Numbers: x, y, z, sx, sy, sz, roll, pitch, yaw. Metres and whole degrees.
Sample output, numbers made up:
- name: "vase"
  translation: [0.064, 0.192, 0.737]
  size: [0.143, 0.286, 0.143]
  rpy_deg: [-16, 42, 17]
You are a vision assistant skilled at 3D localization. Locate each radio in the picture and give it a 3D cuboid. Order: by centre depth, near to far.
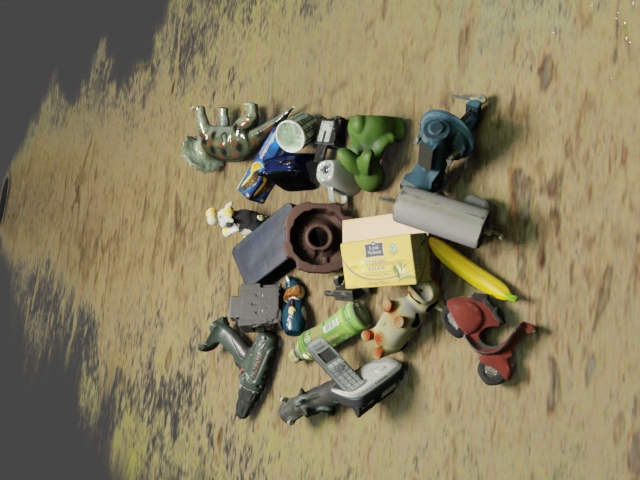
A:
- name: "radio"
  translation: [-0.113, 0.020, 1.367]
  size: [0.229, 0.073, 0.131]
  rpy_deg: [-38, 62, 28]

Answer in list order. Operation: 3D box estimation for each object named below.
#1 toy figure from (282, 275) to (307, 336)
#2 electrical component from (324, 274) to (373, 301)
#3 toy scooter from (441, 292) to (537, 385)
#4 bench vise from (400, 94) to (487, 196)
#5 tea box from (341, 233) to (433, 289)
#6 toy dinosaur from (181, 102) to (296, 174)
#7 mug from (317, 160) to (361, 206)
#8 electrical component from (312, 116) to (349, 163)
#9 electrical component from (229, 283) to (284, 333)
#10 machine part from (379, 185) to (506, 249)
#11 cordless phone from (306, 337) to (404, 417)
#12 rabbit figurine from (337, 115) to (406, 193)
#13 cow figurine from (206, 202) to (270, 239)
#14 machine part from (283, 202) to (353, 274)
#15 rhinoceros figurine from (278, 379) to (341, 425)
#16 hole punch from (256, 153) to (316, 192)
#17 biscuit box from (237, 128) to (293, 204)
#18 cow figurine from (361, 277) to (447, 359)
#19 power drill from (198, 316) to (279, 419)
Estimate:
- name: "toy figure"
  translation: [-0.063, 0.156, 1.305]
  size: [0.064, 0.058, 0.154]
  rpy_deg: [129, 147, -52]
- name: "electrical component"
  translation: [0.068, 0.104, 1.219]
  size: [0.102, 0.078, 0.045]
  rpy_deg: [1, 107, 43]
- name: "toy scooter"
  translation: [0.321, 0.166, 1.007]
  size: [0.135, 0.075, 0.184]
  rpy_deg: [-44, 62, 24]
- name: "bench vise"
  translation: [0.260, -0.191, 1.079]
  size: [0.129, 0.223, 0.240]
  rpy_deg: [29, 70, 33]
- name: "tea box"
  translation: [0.129, 0.042, 1.062]
  size: [0.170, 0.068, 0.098]
  rpy_deg: [-11, 87, 41]
- name: "toy dinosaur"
  translation: [-0.241, -0.278, 1.488]
  size: [0.405, 0.131, 0.192]
  rpy_deg: [7, 104, 36]
- name: "mug"
  translation: [0.038, -0.138, 1.257]
  size: [0.081, 0.107, 0.109]
  rpy_deg: [8, 85, 40]
- name: "electrical component"
  translation: [0.023, -0.244, 1.324]
  size: [0.075, 0.047, 0.119]
  rpy_deg: [9, 88, 38]
- name: "electrical component"
  translation: [-0.156, 0.168, 1.330]
  size: [0.134, 0.058, 0.115]
  rpy_deg: [-6, 58, 2]
- name: "machine part"
  translation: [0.228, -0.045, 1.014]
  size: [0.243, 0.079, 0.079]
  rpy_deg: [19, 94, 21]
- name: "cordless phone"
  translation: [0.069, 0.262, 1.135]
  size: [0.184, 0.146, 0.088]
  rpy_deg: [44, 145, 30]
- name: "rabbit figurine"
  translation: [0.116, -0.189, 1.196]
  size: [0.121, 0.159, 0.170]
  rpy_deg: [4, 100, 28]
- name: "cow figurine"
  translation: [-0.208, -0.050, 1.391]
  size: [0.098, 0.167, 0.068]
  rpy_deg: [-23, 63, 34]
- name: "machine part"
  translation: [-0.003, -0.004, 1.244]
  size: [0.179, 0.056, 0.179]
  rpy_deg: [0, 80, -2]
- name: "rhinoceros figurine"
  translation: [-0.005, 0.359, 1.198]
  size: [0.190, 0.112, 0.073]
  rpy_deg: [-28, 68, 22]
- name: "hole punch"
  translation: [-0.072, -0.184, 1.350]
  size: [0.142, 0.115, 0.092]
  rpy_deg: [4, 76, 37]
- name: "biscuit box"
  translation: [-0.138, -0.197, 1.430]
  size: [0.059, 0.062, 0.202]
  rpy_deg: [42, 108, 34]
- name: "cow figurine"
  translation: [0.183, 0.153, 1.099]
  size: [0.086, 0.127, 0.194]
  rpy_deg: [51, 126, 34]
- name: "power drill"
  translation: [-0.216, 0.309, 1.376]
  size: [0.208, 0.086, 0.232]
  rpy_deg: [33, 99, 31]
